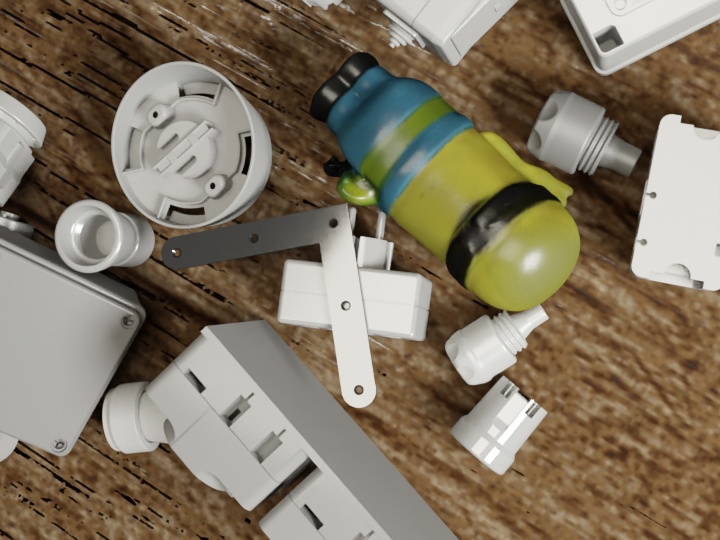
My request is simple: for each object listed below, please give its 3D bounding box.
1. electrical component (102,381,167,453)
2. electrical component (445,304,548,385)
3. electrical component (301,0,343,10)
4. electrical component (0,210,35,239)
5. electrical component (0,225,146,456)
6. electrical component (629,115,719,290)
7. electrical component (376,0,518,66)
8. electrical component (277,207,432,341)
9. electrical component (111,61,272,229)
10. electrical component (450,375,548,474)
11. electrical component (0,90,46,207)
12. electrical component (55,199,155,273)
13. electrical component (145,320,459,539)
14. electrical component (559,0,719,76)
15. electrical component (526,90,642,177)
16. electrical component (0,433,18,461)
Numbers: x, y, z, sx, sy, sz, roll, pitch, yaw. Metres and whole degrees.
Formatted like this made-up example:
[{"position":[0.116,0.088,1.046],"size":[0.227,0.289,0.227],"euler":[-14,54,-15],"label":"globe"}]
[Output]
[{"position":[-0.128,0.091,0.678],"size":[0.055,0.045,0.045],"euler":[-8,87,12],"label":"electrical component"},{"position":[0.083,0.041,0.638],"size":[0.061,0.035,0.035],"euler":[-34,82,8],"label":"electrical component"},{"position":[-0.028,-0.182,0.660],"size":[0.040,0.046,0.040],"euler":[0,89,12],"label":"electrical component"},{"position":[-0.240,-0.006,0.707],"size":[0.044,0.044,0.065],"euler":[18,88,12],"label":"electrical component"},{"position":[-0.207,0.043,0.667],"size":[0.109,0.056,0.108],"euler":[28,95,-21],"label":"electrical component"},{"position":[0.185,-0.036,0.606],"size":[0.050,0.056,0.089],"euler":[11,91,12],"label":"electrical component"},{"position":[0.055,-0.164,0.633],"size":[0.061,0.062,0.096],"euler":[40,97,10],"label":"electrical component"},{"position":[0.000,0.000,0.650],"size":[0.083,0.047,0.075],"euler":[6,86,13],"label":"electrical component"},{"position":[-0.104,-0.074,0.665],"size":[0.099,0.064,0.099],"euler":[0,89,12],"label":"electrical component"},{"position":[0.083,0.091,0.635],"size":[0.040,0.040,0.046],"euler":[40,91,10],"label":"electrical component"},{"position":[-0.241,-0.082,0.693],"size":[0.058,0.078,0.057],"euler":[28,74,11],"label":"electrical component"},{"position":[-0.156,-0.020,0.675],"size":[0.044,0.065,0.044],"euler":[0,89,12],"label":"electrical component"},{"position":[-0.032,0.119,0.625],"size":[0.060,0.105,0.186],"euler":[-44,81,9],"label":"electrical component"},{"position":[0.162,-0.185,0.613],"size":[0.109,0.056,0.108],"euler":[-26,84,11],"label":"electrical component"},{"position":[0.132,-0.075,0.624],"size":[0.062,0.043,0.043],"euler":[28,95,10],"label":"electrical component"},{"position":[-0.257,0.106,0.704],"size":[0.055,0.047,0.055],"euler":[0,89,12],"label":"electrical component"}]
